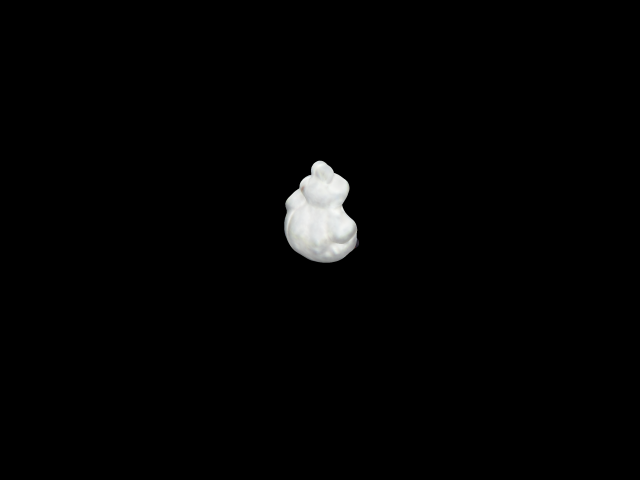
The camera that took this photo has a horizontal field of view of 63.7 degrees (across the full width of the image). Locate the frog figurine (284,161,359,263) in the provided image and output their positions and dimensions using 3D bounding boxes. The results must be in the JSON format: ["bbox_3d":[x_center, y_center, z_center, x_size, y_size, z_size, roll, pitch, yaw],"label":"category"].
[{"bbox_3d":[0.003,-0.043,0.850,0.124,0.139,0.155,-33,-31,-23],"label":"frog figurine"}]
